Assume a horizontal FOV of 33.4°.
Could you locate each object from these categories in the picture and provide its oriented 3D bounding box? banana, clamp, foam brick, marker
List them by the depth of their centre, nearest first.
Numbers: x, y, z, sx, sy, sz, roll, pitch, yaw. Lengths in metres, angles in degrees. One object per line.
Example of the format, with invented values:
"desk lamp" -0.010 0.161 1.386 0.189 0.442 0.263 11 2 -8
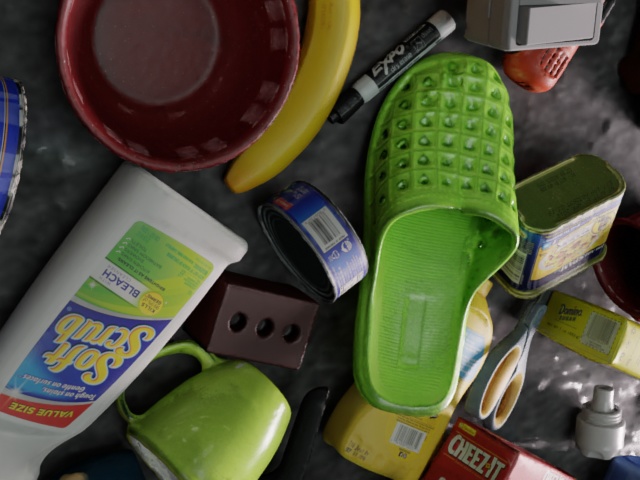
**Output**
"banana" -0.013 -0.123 0.744 0.069 0.037 0.198 13 97 -12
"foam brick" -0.049 0.056 0.762 0.078 0.051 0.053 14 97 -30
"marker" 0.051 -0.126 0.784 0.121 0.020 0.020 -41 118 -12
"clamp" -0.021 0.189 0.795 0.171 0.039 0.120 -33 93 9

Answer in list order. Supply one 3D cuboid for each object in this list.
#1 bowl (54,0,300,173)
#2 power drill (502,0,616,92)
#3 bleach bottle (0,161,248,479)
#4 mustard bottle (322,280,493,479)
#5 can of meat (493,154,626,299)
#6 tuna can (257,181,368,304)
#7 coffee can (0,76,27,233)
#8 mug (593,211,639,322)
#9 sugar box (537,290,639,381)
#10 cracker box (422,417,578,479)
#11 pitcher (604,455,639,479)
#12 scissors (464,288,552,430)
"bowl" -0.096 -0.127 0.685 0.161 0.055 0.162 -8 107 -26
"power drill" 0.154 -0.228 0.788 0.187 0.057 0.184 31 88 -31
"bleach bottle" -0.160 0.076 0.705 0.102 0.068 0.251 36 88 -29
"mustard bottle" 0.083 0.091 0.837 0.096 0.058 0.191 28 90 -33
"can of meat" 0.186 -0.012 0.843 0.102 0.057 0.084 -26 147 -20
"tuna can" -0.005 0.001 0.751 0.033 0.086 0.086 -37 117 -17
"coffee can" -0.248 -0.056 0.598 0.140 0.103 0.103 10 99 -30
"mug" 0.294 0.020 0.916 0.081 0.093 0.117 -24 129 -26
"sugar box" 0.283 0.100 0.925 0.176 0.093 0.048 21 94 -31
"cracker box" 0.117 0.266 0.873 0.164 0.072 0.213 33 86 -51
"pitcher" 0.277 0.325 0.958 0.144 0.149 0.243 18 91 -24
"scissors" 0.177 0.079 0.897 0.201 0.016 0.096 -50 146 -29
